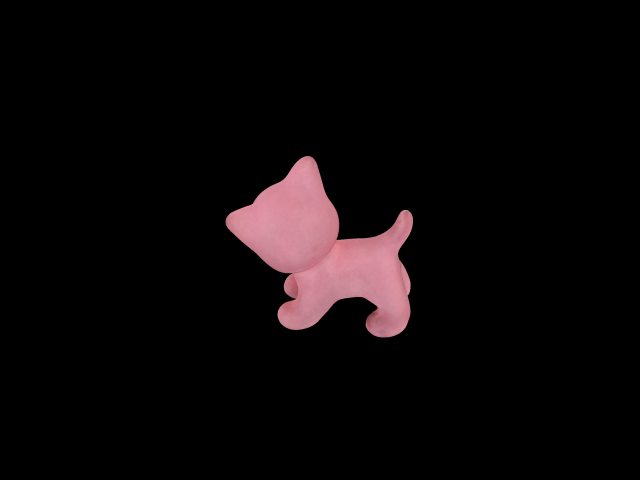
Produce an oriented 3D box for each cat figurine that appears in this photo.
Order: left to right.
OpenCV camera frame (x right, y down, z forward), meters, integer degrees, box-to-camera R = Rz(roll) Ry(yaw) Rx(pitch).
[{"bbox_3d":[0.004,0.001,0.400,0.127,0.118,0.067,2,31,3],"label":"cat figurine"}]
